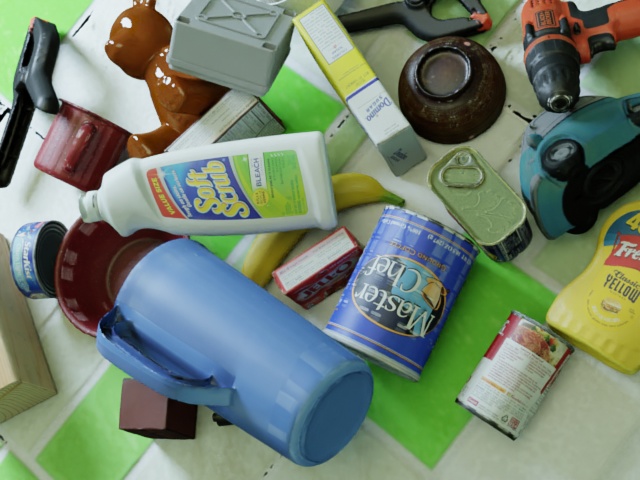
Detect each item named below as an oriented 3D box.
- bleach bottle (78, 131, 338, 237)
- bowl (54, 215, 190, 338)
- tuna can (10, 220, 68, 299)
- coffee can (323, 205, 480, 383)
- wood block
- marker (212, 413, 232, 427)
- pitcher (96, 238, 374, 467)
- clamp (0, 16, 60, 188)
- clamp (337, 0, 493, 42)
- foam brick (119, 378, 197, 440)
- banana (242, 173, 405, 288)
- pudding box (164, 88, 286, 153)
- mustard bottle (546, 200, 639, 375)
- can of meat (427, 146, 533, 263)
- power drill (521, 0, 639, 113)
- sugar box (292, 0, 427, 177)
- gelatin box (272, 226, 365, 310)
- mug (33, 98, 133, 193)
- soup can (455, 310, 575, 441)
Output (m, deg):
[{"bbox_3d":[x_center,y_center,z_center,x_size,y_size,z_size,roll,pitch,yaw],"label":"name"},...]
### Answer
[{"bbox_3d":[-0.113,-0.042,1.062,0.251,0.068,0.102,-9,92,4],"label":"bleach bottle"},{"bbox_3d":[-0.201,0.033,1.143,0.162,0.055,0.162,-5,73,16],"label":"bowl"},{"bbox_3d":[-0.300,0.022,1.162,0.034,0.086,0.086,-4,73,18],"label":"tuna can"},{"bbox_3d":[0.078,0.051,1.023,0.103,0.102,0.140,24,82,22],"label":"coffee can"},{"bbox_3d":[-0.375,0.089,1.165,0.091,0.090,0.206,-27,68,7],"label":"wood block"},{"bbox_3d":[-0.051,0.176,1.073,0.121,0.020,0.020,-6,73,16],"label":"marker"},{"bbox_3d":[-0.079,0.108,0.987,0.243,0.145,0.149,29,74,34],"label":"pitcher"},{"bbox_3d":[-0.325,-0.180,1.219,0.165,0.036,0.210,-34,45,47],"label":"clamp"},{"bbox_3d":[0.098,-0.251,1.142,0.172,0.039,0.120,34,103,22],"label":"clamp"},{"bbox_3d":[-0.162,0.171,1.078,0.053,0.078,0.051,-2,72,17],"label":"foam brick"},{"bbox_3d":[-0.012,-0.016,1.107,0.198,0.037,0.070,-32,67,7],"label":"banana"},{"bbox_3d":[-0.099,-0.107,1.133,0.113,0.090,0.039,-44,67,2],"label":"pudding box"},{"bbox_3d":[0.298,0.022,0.985,0.096,0.058,0.191,32,85,24],"label":"mustard bottle"},{"bbox_3d":[0.157,-0.032,1.032,0.057,0.084,0.102,-40,67,3],"label":"can of meat"},{"bbox_3d":[0.287,-0.191,1.016,0.188,0.057,0.184,-8,40,11],"label":"power drill"},{"bbox_3d":[0.041,-0.155,1.101,0.048,0.093,0.176,-31,67,6],"label":"sugar box"},{"bbox_3d":[0.005,0.030,1.068,0.089,0.073,0.030,-34,67,5],"label":"gelatin box"},{"bbox_3d":[-0.263,-0.100,1.175,0.093,0.117,0.081,26,88,-12],"label":"mug"},{"bbox_3d":[0.180,0.126,0.987,0.069,0.068,0.102,32,87,23],"label":"soup can"}]
